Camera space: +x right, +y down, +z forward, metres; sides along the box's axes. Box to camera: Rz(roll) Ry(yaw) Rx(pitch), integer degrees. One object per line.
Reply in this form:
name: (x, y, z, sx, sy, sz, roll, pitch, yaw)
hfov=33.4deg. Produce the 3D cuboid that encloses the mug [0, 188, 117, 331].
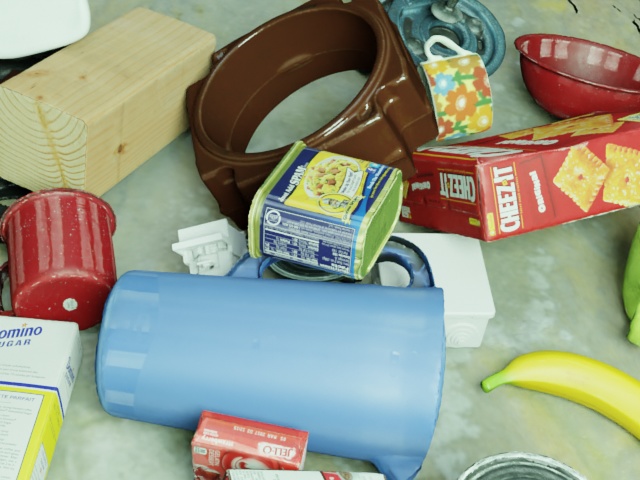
mug: (-0.213, 0.024, 0.841, 0.117, 0.093, 0.081, -25, 52, 12)

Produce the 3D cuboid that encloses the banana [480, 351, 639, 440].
banana: (0.225, 0.133, 0.821, 0.198, 0.037, 0.069, 24, 65, 17)

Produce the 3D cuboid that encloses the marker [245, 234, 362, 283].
marker: (-0.022, 0.016, 0.911, 0.121, 0.020, 0.020, 15, 46, 8)

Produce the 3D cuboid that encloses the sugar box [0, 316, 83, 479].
sugar box: (-0.234, 0.133, 0.754, 0.093, 0.048, 0.176, 5, 43, 2)

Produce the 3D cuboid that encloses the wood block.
wood block: (-0.185, -0.123, 0.951, 0.090, 0.091, 0.205, 23, 37, 15)

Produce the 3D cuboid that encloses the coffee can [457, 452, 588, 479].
coffee can: (0.115, 0.212, 0.655, 0.102, 0.140, 0.103, 4, 46, -4)

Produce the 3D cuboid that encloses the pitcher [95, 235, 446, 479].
pitcher: (-0.030, 0.077, 0.775, 0.243, 0.145, 0.149, 7, 24, 3)

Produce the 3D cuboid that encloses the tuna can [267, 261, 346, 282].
tuna can: (-0.006, 0.001, 0.857, 0.086, 0.086, 0.033, 4, 59, -4)

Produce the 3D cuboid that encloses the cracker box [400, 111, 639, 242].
cracker box: (0.192, -0.061, 0.919, 0.213, 0.072, 0.164, -12, 10, -19)

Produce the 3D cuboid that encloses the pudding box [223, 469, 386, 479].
pudding box: (-0.001, 0.184, 0.654, 0.113, 0.039, 0.090, 5, 30, -19)

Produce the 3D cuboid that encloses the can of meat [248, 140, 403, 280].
can of meat: (0.007, -0.021, 0.769, 0.084, 0.057, 0.102, 14, 38, 16)

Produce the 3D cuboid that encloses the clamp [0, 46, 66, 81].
clamp: (-0.299, -0.166, 1.036, 0.171, 0.039, 0.120, -1, 42, -5)

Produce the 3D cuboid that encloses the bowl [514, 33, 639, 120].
bowl: (0.266, -0.154, 1.066, 0.162, 0.055, 0.162, 10, 27, -5)

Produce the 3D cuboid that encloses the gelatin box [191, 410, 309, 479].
gelatin box: (-0.049, 0.157, 0.723, 0.073, 0.089, 0.030, 12, 48, 4)

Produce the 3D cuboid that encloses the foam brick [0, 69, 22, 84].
foam brick: (-0.273, -0.112, 0.973, 0.053, 0.051, 0.078, 13, 37, 5)

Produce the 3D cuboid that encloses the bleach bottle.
bleach bottle: (-0.266, -0.226, 1.021, 0.102, 0.068, 0.251, -17, 19, -4)

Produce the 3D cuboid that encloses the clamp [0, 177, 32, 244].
clamp: (-0.301, -0.043, 0.920, 0.209, 0.036, 0.164, 1, 40, -11)
